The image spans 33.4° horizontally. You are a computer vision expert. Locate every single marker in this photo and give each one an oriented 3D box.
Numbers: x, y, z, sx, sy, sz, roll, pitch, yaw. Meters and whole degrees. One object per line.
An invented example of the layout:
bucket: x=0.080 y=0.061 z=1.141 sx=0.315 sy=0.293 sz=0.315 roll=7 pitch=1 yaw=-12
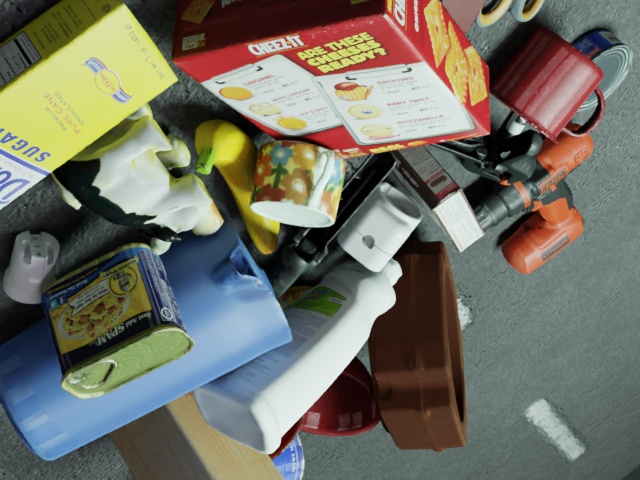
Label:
marker: x=0.219 y=-0.140 z=1.124 sx=0.020 sy=0.020 sz=0.121 roll=-6 pitch=137 yaw=-43

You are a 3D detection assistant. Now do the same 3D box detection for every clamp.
clamp: x=-0.007 y=0.001 z=1.006 sx=0.164 sy=0.036 sz=0.210 roll=-47 pitch=179 yaw=-28
clamp: x=0.184 y=-0.087 z=1.081 sx=0.171 sy=0.120 sz=0.039 roll=17 pitch=88 yaw=-59

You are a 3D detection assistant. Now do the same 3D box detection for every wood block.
wood block: x=-0.121 y=0.214 z=1.047 sx=0.090 sy=0.206 sz=0.090 roll=4 pitch=129 yaw=-49

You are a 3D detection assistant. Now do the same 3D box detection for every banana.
banana: x=-0.069 y=-0.051 z=0.895 sx=0.197 sy=0.037 sz=0.069 roll=54 pitch=46 yaw=-65

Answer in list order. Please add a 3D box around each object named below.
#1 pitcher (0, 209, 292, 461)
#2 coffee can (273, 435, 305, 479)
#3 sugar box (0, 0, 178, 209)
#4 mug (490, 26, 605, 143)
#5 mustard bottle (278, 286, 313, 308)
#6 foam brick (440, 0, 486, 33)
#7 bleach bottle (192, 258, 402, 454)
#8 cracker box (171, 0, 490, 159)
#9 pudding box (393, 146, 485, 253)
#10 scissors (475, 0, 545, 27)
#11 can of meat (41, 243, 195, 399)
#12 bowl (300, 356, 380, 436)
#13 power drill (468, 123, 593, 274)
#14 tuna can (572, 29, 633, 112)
pitcher: x=-0.156 y=0.089 z=0.935 sx=0.242 sy=0.145 sz=0.149 roll=-29 pitch=126 yaw=-9
coffee can: x=-0.102 y=0.260 z=1.230 sx=0.140 sy=0.103 sz=0.103 roll=-2 pitch=134 yaw=-46
sugar box: x=-0.192 y=-0.092 z=0.723 sx=0.176 sy=0.048 sz=0.093 roll=-39 pitch=150 yaw=-2
mug: x=0.230 y=-0.147 z=1.044 sx=0.117 sy=0.093 sz=0.081 roll=34 pitch=103 yaw=-16
mustard bottle: x=-0.028 y=0.098 z=1.101 sx=0.191 sy=0.096 sz=0.058 roll=-21 pitch=156 yaw=-31
foam brick: x=0.090 y=-0.206 z=0.841 sx=0.051 sy=0.078 sz=0.053 roll=-4 pitch=135 yaw=-42
bleach bottle: x=-0.002 y=0.094 z=1.021 sx=0.250 sy=0.103 sz=0.068 roll=-38 pitch=127 yaw=-34
cracker box: x=0.017 y=-0.133 z=0.795 sx=0.164 sy=0.072 sz=0.213 roll=-7 pitch=160 yaw=26
pudding box: x=0.116 y=-0.047 z=1.068 sx=0.039 sy=0.090 sz=0.113 roll=-40 pitch=149 yaw=4
scissors: x=0.173 y=-0.259 z=0.919 sx=0.096 sy=0.016 sz=0.202 roll=-31 pitch=149 yaw=-14
can of meat: x=-0.159 y=0.062 z=0.825 sx=0.102 sy=0.084 sz=0.057 roll=-26 pitch=152 yaw=5
bowl: x=-0.003 y=0.158 z=1.200 sx=0.162 sy=0.162 sz=0.055 roll=92 pitch=12 yaw=-52
power drill: x=0.244 y=-0.033 z=1.255 sx=0.184 sy=0.057 sz=0.187 roll=-36 pitch=150 yaw=-5
tuna can: x=0.287 y=-0.180 z=1.129 sx=0.086 sy=0.034 sz=0.086 roll=-27 pitch=148 yaw=-19
